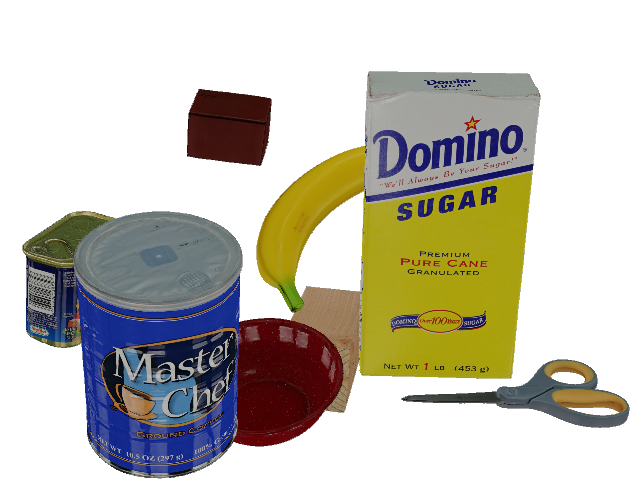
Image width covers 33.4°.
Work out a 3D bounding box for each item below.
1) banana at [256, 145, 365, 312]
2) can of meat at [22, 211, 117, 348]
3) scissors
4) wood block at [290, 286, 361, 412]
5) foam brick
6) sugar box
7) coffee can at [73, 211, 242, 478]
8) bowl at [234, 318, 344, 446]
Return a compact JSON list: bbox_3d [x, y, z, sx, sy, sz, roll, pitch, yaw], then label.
[{"bbox_3d":[0.004,-0.025,0.853,0.069,0.197,0.037,36,-32,4],"label":"banana"},{"bbox_3d":[-0.213,0.033,0.925,0.057,0.084,0.102,15,26,13],"label":"can of meat"},{"bbox_3d":[0.171,0.129,0.945,0.201,0.016,0.096,9,27,-1],"label":"scissors"},{"bbox_3d":[0.005,0.140,1.425,0.091,0.090,0.206,6,18,7],"label":"wood block"},{"bbox_3d":[-0.090,-0.113,1.066,0.078,0.051,0.053,8,35,2],"label":"foam brick"},{"bbox_3d":[0.070,-0.006,0.610,0.093,0.176,0.048,0,27,1],"label":"sugar box"},{"bbox_3d":[-0.103,0.067,0.689,0.103,0.140,0.103,3,32,-2],"label":"coffee can"},{"bbox_3d":[-0.056,0.148,1.046,0.162,0.055,0.162,-3,37,2],"label":"bowl"}]
